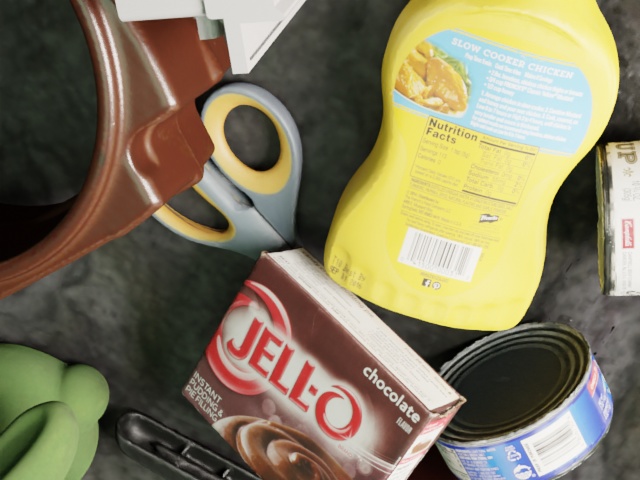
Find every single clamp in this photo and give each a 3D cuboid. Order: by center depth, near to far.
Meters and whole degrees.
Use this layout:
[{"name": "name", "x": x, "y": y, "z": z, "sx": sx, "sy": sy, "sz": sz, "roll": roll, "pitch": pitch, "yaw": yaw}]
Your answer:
[{"name": "clamp", "x": 0.005, "y": 0.153, "z": 0.586, "sx": 0.165, "sy": 0.036, "sz": 0.210, "roll": -24, "pitch": 111, "yaw": 29}]

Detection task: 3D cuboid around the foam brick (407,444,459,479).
[{"name": "foam brick", "x": 0.076, "y": 0.128, "z": 0.537, "sx": 0.053, "sy": 0.078, "sz": 0.051, "roll": -23, "pitch": 110, "yaw": 21}]

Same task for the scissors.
[{"name": "scissors", "x": -0.003, "y": 0.001, "z": 0.519, "sx": 0.201, "sy": 0.016, "sz": 0.096, "roll": 35, "pitch": 119, "yaw": -9}]

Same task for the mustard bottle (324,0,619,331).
[{"name": "mustard bottle", "x": 0.070, "y": -0.056, "z": 0.449, "sx": 0.096, "sy": 0.058, "sz": 0.192, "roll": 17, "pitch": 120, "yaw": 1}]

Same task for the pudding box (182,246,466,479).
[{"name": "pudding box", "x": -0.002, "y": 0.071, "z": 0.495, "sx": 0.114, "sy": 0.039, "sz": 0.090, "roll": 41, "pitch": 118, "yaw": 21}]

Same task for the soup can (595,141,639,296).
[{"name": "soup can", "x": 0.170, "y": -0.010, "z": 0.449, "sx": 0.102, "sy": 0.068, "sz": 0.068, "roll": -2, "pitch": 118, "yaw": 13}]

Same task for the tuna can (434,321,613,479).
[{"name": "tuna can", "x": 0.092, "y": 0.078, "z": 0.502, "sx": 0.086, "sy": 0.086, "sz": 0.033, "roll": -21, "pitch": 113, "yaw": 21}]
